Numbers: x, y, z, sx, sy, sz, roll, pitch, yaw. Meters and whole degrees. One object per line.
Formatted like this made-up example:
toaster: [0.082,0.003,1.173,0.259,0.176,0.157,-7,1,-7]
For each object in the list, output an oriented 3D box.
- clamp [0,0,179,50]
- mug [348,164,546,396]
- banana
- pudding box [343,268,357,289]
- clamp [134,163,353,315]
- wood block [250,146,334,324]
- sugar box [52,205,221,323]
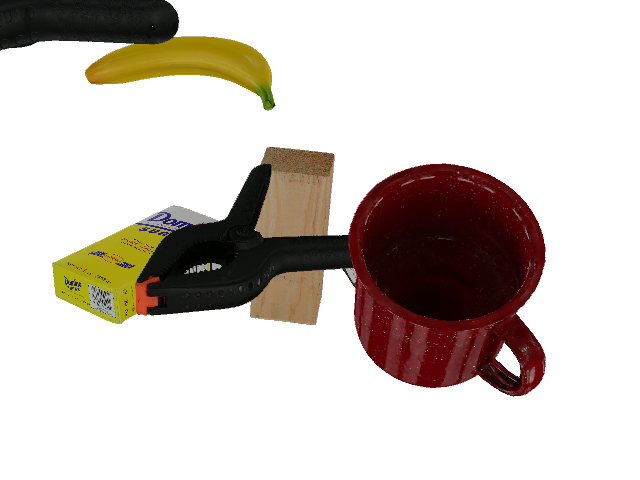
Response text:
clamp: [-0.172,-0.135,0.618,0.171,0.039,0.120,-4,22,-11]
mug: [0.067,0.030,0.532,0.093,0.117,0.081,-36,-25,-21]
banana: [-0.126,-0.167,1.015,0.198,0.037,0.069,9,45,18]
pudding box: [0.087,0.002,1.020,0.113,0.039,0.090,-20,-25,-33]
clamp: [-0.065,0.002,0.850,0.209,0.036,0.165,-21,40,-32]
wood block: [-0.037,-0.007,1.379,0.090,0.206,0.090,6,24,2]
sugar box: [-0.177,0.020,1.098,0.093,0.048,0.175,20,35,31]
